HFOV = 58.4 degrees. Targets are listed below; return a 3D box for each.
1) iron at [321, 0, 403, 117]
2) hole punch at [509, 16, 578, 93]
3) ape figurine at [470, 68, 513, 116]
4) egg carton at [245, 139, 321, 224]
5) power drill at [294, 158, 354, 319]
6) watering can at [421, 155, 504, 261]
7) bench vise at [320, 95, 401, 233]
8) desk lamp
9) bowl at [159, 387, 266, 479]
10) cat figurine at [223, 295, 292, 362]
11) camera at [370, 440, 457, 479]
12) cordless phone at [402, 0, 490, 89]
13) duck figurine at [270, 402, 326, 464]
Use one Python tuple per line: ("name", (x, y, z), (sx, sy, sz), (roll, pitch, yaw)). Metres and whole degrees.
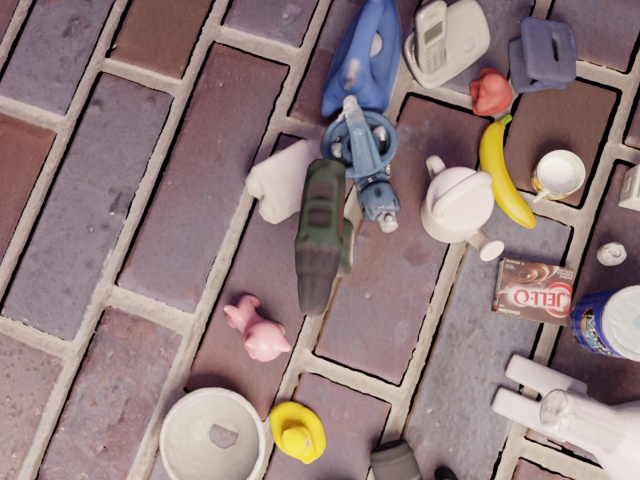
("iron", (0.078, -0.326, 0.934), (0.118, 0.141, 0.258), (14, 84, 8))
("hole punch", (0.366, -0.304, 0.928), (0.101, 0.091, 0.109), (-5, 82, 5))
("ape figurine", (0.277, -0.243, 0.928), (0.076, 0.092, 0.078), (31, 86, 9))
("egg carton", (-0.045, -0.100, 0.951), (0.150, 0.069, 0.107), (-30, 80, 1))
("power drill", (0.008, 0.003, 0.861), (0.075, 0.208, 0.230), (2, 82, 6))
("watering can", (0.213, -0.052, 0.856), (0.172, 0.194, 0.101), (38, 87, 10))
("bench vise", (0.081, -0.124, 0.866), (0.121, 0.220, 0.207), (-38, 80, 0))
("desk lamp", (0.364, 0.251, 0.789), (0.203, 0.213, 0.118), (22, 85, 8))
("bowl", (-0.160, 0.314, 0.903), (0.167, 0.075, 0.167), (-1, 82, 6))
("cat figurine", (-0.102, 0.143, 0.899), (0.127, 0.118, 0.067), (42, 88, 10))
("camera", (0.138, 0.371, 0.852), (0.143, 0.101, 0.137), (-18, 81, 3))
("cordless phone", (0.202, -0.332, 0.900), (0.147, 0.185, 0.094), (-37, 80, 0))
("duck figurine", (-0.039, 0.302, 0.886), (0.077, 0.086, 0.104), (-41, 80, -1))
